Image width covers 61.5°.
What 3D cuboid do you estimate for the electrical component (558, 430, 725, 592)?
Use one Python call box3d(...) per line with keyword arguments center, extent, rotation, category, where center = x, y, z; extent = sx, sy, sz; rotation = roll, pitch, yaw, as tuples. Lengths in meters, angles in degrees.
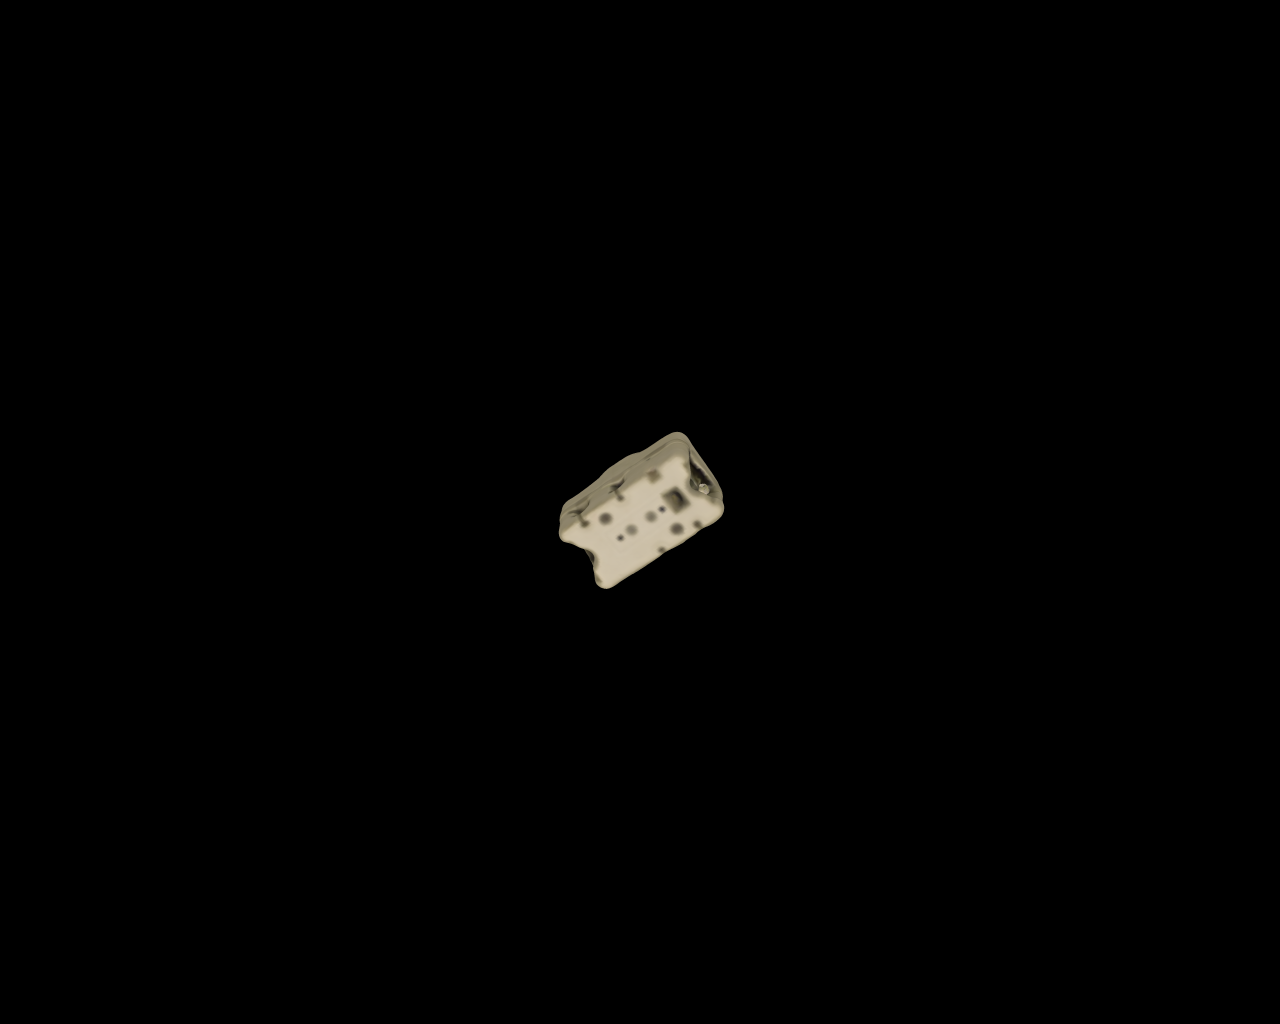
box3d(center=(0.001, -0.003, 0.650), extent=(0.089, 0.050, 0.056), rotation=(-33, 16, 11), category="electrical component")
